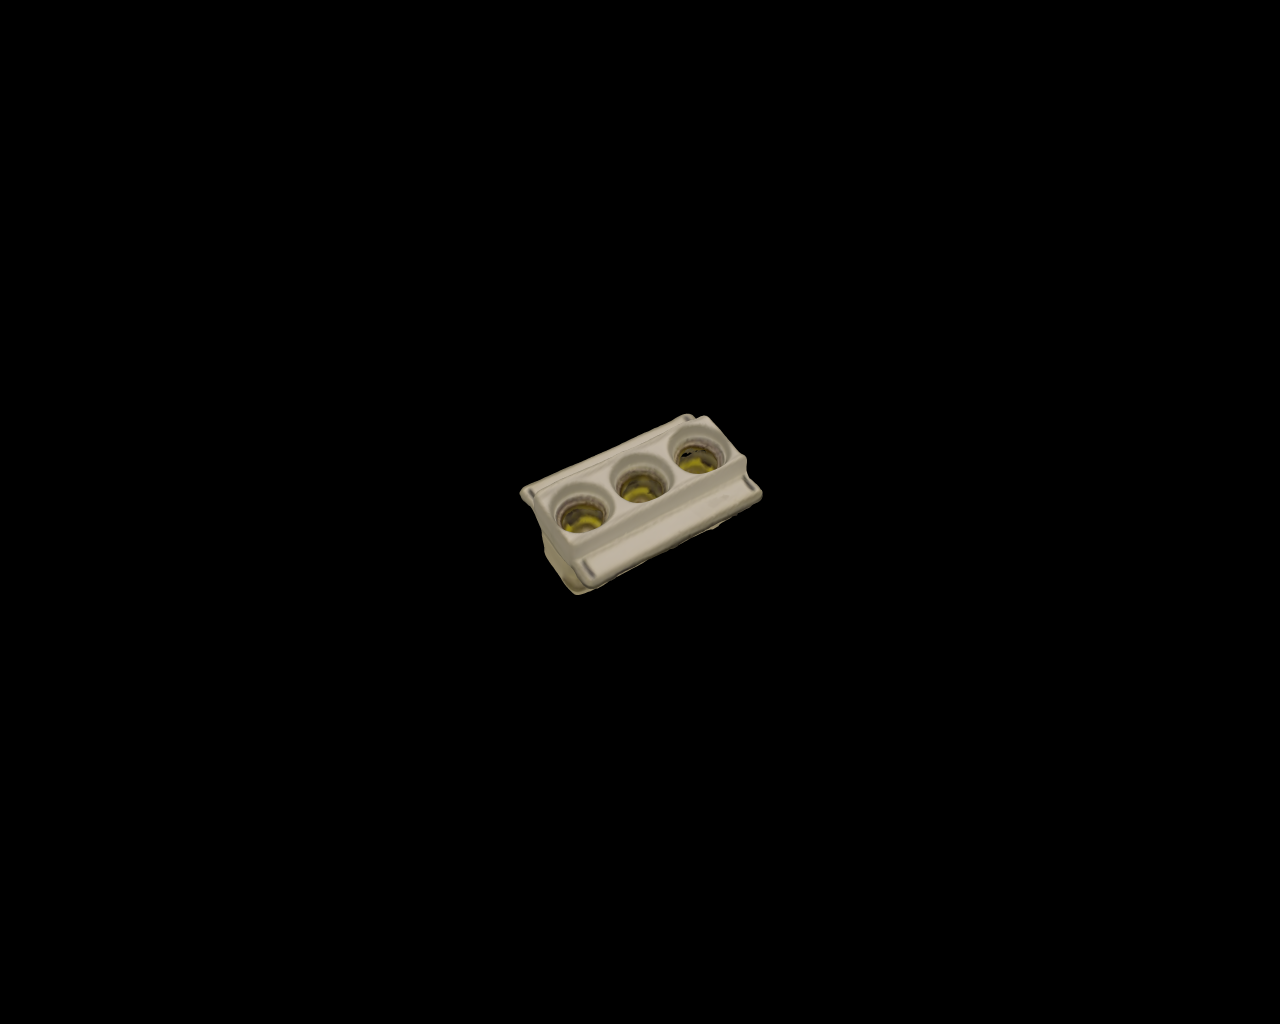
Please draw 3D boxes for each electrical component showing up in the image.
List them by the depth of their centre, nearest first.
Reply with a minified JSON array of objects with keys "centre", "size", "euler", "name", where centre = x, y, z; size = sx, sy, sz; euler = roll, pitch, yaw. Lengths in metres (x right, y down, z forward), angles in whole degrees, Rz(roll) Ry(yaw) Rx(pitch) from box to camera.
[{"centre":[0.001,-0.003,0.650],"size":[0.121,0.079,0.063],"euler":[-27,-33,-19],"name":"electrical component"}]
